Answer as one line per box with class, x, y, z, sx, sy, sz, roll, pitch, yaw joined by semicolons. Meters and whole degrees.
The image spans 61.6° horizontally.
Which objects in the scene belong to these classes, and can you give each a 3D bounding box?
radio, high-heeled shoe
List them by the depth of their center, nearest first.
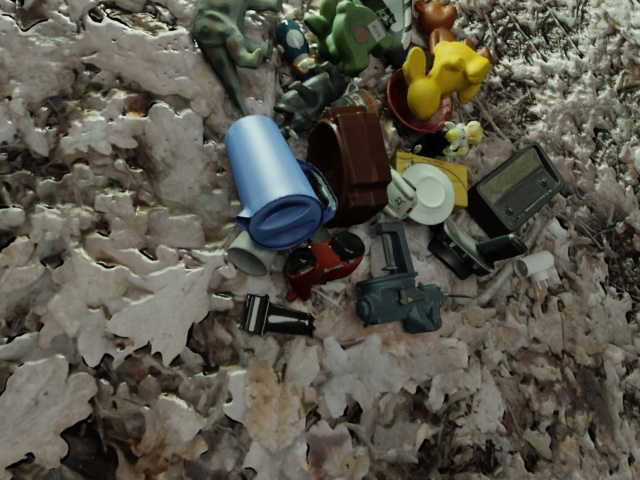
radio;0.437;-0.110;1.207;0.229;0.073;0.131;-35;88;-24
high-heeled shoe;0.195;-0.506;1.251;0.145;0.086;0.249;52;48;-29

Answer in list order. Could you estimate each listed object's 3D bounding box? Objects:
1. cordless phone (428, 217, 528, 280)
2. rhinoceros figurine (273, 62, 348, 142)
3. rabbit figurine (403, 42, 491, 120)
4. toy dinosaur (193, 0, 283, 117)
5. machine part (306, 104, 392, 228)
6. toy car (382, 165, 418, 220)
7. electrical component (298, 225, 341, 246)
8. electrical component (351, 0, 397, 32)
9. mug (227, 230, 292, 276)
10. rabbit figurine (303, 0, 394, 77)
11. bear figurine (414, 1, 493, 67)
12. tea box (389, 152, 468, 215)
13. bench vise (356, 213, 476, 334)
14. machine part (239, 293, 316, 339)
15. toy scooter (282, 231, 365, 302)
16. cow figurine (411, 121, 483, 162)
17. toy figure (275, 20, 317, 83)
cordless phone;0.314;0.003;1.073;0.146;0.184;0.089;42;71;-4
rhinoceros figurine;-0.027;-0.274;1.081;0.190;0.073;0.112;-45;120;-13
rabbit figurine;0.246;-0.334;1.128;0.162;0.122;0.173;43;84;0
toy dinosaur;-0.185;-0.444;1.074;0.192;0.131;0.404;11;80;9
machine part;0.046;-0.134;1.011;0.087;0.201;0.201;-6;77;-20
toy car;0.119;-0.123;1.067;0.056;0.073;0.202;10;36;-49
electrical component;-0.002;-0.003;1.055;0.094;0.021;0.063;-35;87;-23
electrical component;0.092;-0.469;1.160;0.058;0.134;0.115;-31;88;-25
mug;-0.098;0.007;0.988;0.109;0.080;0.107;27;59;-1
rabbit figurine;0.036;-0.409;1.102;0.159;0.170;0.121;45;75;-22
bear figurine;0.302;-0.478;1.244;0.120;0.132;0.195;1;77;-45
tea box;0.223;-0.118;1.140;0.170;0.068;0.098;7;73;-18
bench vise;0.158;0.064;1.041;0.224;0.129;0.240;-7;81;-23
machine part;-0.073;0.143;0.980;0.139;0.039;0.084;16;65;-12
toy scooter;-0.002;0.057;0.995;0.184;0.135;0.075;-15;53;-39
cow figurine;0.259;-0.206;1.123;0.098;0.167;0.068;-5;82;-22
toy figure;-0.044;-0.386;1.135;0.064;0.058;0.154;-28;86;15
